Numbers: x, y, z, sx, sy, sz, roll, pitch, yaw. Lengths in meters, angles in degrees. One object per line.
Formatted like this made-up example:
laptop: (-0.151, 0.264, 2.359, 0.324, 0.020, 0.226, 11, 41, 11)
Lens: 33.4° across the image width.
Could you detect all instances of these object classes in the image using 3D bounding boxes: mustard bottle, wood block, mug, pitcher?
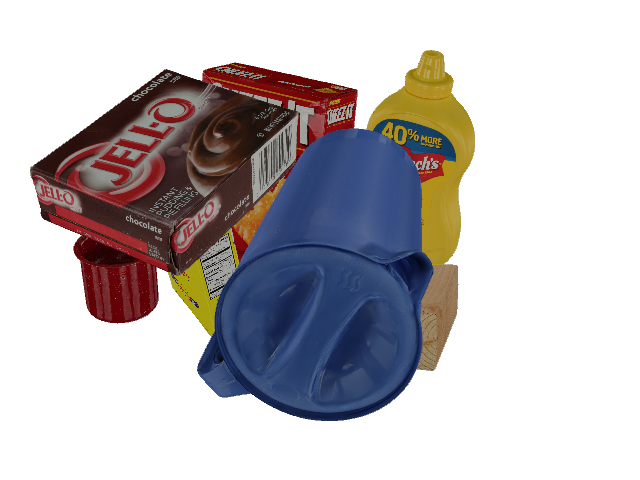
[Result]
mustard bottle: (0.086, -0.076, 0.946, 0.096, 0.192, 0.058, 18, 33, 19)
wood block: (0.148, 0.110, 1.609, 0.091, 0.090, 0.205, 4, 20, 15)
mug: (-0.233, 0.034, 1.199, 0.117, 0.081, 0.093, 24, 39, 34)
pitcher: (0.005, 0.014, 0.777, 0.149, 0.145, 0.242, 9, 27, 4)

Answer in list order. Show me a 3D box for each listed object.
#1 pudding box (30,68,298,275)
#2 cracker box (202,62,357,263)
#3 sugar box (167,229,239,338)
pudding box: (-0.077, -0.039, 0.551, 0.090, 0.039, 0.113, 21, 43, 24)
cracker box: (-0.055, -0.073, 1.174, 0.164, 0.214, 0.072, 17, 24, 27)
sugar box: (-0.111, 0.003, 0.938, 0.048, 0.176, 0.093, -31, 50, -17)
